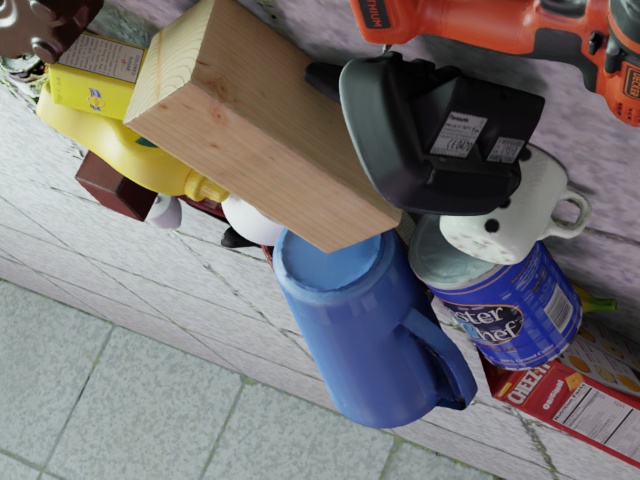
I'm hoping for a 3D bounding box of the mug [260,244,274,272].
[{"bbox_3d":[-0.007,0.001,1.060,0.093,0.081,0.117,22,131,66],"label":"mug"}]

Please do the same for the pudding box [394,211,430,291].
[{"bbox_3d":[0.072,0.012,1.083,0.090,0.039,0.114,51,163,-7],"label":"pudding box"}]

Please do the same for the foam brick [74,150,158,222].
[{"bbox_3d":[-0.199,-0.061,1.070,0.051,0.053,0.078,21,165,18],"label":"foam brick"}]

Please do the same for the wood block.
[{"bbox_3d":[-0.033,-0.084,0.819,0.205,0.090,0.090,32,145,-30],"label":"wood block"}]

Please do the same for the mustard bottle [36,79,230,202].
[{"bbox_3d":[-0.161,-0.092,0.983,0.192,0.058,0.096,34,-150,15],"label":"mustard bottle"}]

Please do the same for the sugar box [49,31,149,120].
[{"bbox_3d":[-0.138,-0.125,0.909,0.176,0.048,0.093,16,167,-7],"label":"sugar box"}]

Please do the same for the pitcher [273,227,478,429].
[{"bbox_3d":[0.049,0.072,0.982,0.149,0.145,0.242,-16,145,8],"label":"pitcher"}]

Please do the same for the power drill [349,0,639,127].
[{"bbox_3d":[0.105,-0.127,0.538,0.188,0.057,0.184,20,166,17],"label":"power drill"}]

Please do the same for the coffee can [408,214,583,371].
[{"bbox_3d":[0.153,0.034,0.919,0.103,0.102,0.140,11,152,44],"label":"coffee can"}]

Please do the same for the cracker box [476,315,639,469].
[{"bbox_3d":[0.260,0.135,1.062,0.213,0.072,0.164,27,-159,-13],"label":"cracker box"}]

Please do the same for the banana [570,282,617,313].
[{"bbox_3d":[0.186,0.025,1.020,0.197,0.037,0.070,26,144,-13],"label":"banana"}]

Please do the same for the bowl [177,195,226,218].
[{"bbox_3d":[-0.125,-0.080,1.104,0.162,0.055,0.162,23,166,6],"label":"bowl"}]

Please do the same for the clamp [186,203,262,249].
[{"bbox_3d":[-0.068,-0.007,1.227,0.171,0.039,0.120,18,-156,-29],"label":"clamp"}]

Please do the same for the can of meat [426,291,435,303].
[{"bbox_3d":[0.080,0.055,1.197,0.102,0.084,0.058,31,165,-24],"label":"can of meat"}]
